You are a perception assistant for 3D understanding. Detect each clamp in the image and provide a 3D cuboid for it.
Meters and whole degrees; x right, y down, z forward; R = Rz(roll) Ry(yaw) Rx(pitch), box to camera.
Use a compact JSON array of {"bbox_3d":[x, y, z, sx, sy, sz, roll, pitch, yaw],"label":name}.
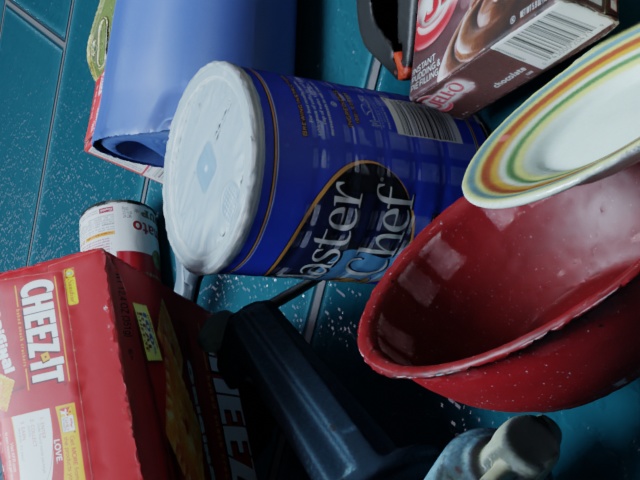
[{"bbox_3d":[0.036,-0.163,0.612,0.120,0.039,0.171,139,128,-68],"label":"clamp"}]

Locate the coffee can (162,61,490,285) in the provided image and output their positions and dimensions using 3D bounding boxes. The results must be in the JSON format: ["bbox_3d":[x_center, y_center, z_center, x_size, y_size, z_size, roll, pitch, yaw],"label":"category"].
[{"bbox_3d":[0.004,-0.029,0.542,0.103,0.140,0.103,-14,73,59],"label":"coffee can"}]

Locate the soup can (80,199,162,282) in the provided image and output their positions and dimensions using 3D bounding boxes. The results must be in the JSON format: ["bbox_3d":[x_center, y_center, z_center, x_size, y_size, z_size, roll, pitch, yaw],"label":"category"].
[{"bbox_3d":[-0.168,0.025,0.903,0.069,0.068,0.102,-45,46,48],"label":"soup can"}]

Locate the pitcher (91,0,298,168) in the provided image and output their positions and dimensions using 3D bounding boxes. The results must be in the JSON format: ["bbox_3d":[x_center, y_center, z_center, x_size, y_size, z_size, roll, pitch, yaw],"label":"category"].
[{"bbox_3d":[-0.077,-0.167,0.730,0.149,0.144,0.243,0,82,36],"label":"pitcher"}]

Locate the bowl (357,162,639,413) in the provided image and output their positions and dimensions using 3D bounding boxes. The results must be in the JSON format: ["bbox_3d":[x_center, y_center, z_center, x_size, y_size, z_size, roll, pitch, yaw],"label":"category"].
[{"bbox_3d":[0.095,0.016,0.416,0.055,0.162,0.162,53,153,-15],"label":"bowl"}]

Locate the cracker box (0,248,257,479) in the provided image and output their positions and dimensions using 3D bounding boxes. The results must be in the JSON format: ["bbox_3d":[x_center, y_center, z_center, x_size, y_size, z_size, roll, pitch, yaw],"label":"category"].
[{"bbox_3d":[-0.090,0.108,0.557,0.213,0.072,0.164,51,-154,-73],"label":"cracker box"}]

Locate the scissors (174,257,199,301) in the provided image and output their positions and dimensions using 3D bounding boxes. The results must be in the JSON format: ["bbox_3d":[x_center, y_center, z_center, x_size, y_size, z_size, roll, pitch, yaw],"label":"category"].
[{"bbox_3d":[-0.115,0.032,0.864,0.096,0.016,0.202,55,132,50],"label":"scissors"}]

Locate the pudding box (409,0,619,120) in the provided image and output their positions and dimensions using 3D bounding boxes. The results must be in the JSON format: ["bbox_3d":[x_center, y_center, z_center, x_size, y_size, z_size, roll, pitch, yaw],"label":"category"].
[{"bbox_3d":[0.088,-0.118,0.497,0.114,0.039,0.090,-27,51,55],"label":"pudding box"}]

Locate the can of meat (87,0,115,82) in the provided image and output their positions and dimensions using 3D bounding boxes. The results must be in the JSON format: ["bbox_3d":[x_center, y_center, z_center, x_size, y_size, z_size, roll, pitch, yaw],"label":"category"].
[{"bbox_3d":[-0.130,-0.171,0.852,0.102,0.083,0.057,-64,36,32],"label":"can of meat"}]

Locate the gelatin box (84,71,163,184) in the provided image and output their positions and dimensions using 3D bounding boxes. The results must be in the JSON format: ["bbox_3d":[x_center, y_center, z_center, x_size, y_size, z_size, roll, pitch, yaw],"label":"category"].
[{"bbox_3d":[-0.133,-0.087,0.823,0.030,0.089,0.073,-40,37,42],"label":"gelatin box"}]

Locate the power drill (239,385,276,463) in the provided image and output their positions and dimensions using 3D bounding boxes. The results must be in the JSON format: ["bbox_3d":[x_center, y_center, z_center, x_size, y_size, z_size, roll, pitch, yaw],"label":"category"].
[{"bbox_3d":[-0.118,0.097,0.715,0.188,0.057,0.184,43,99,23],"label":"power drill"}]
